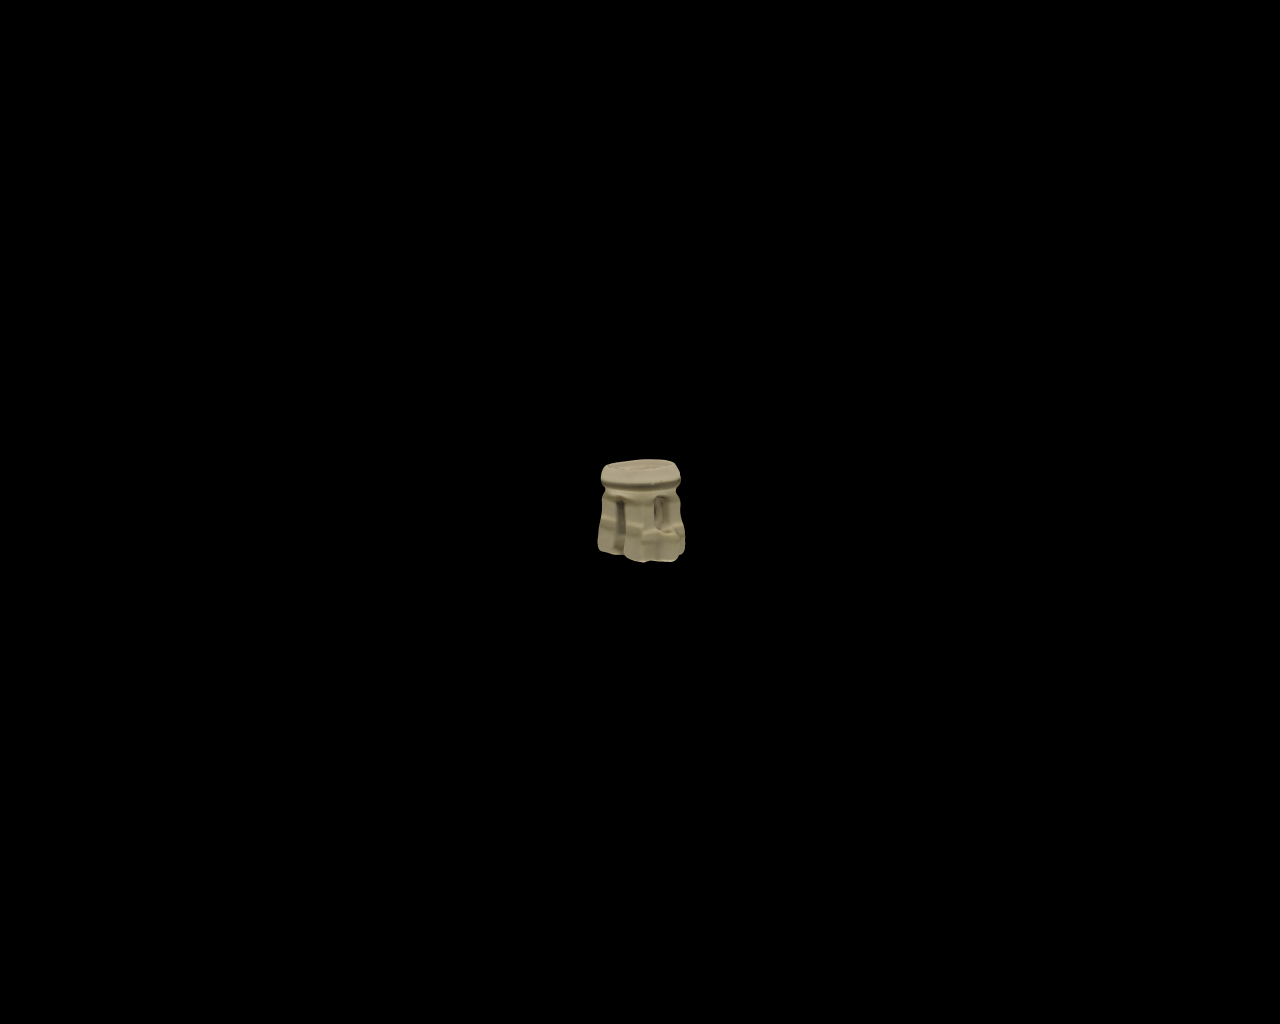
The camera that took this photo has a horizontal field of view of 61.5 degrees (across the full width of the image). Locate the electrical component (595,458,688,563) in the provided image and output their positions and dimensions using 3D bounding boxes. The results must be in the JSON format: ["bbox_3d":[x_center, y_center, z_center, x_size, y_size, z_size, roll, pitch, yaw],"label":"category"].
[{"bbox_3d":[0.001,-0.003,0.650,0.048,0.055,0.066,-10,15,-42],"label":"electrical component"}]
